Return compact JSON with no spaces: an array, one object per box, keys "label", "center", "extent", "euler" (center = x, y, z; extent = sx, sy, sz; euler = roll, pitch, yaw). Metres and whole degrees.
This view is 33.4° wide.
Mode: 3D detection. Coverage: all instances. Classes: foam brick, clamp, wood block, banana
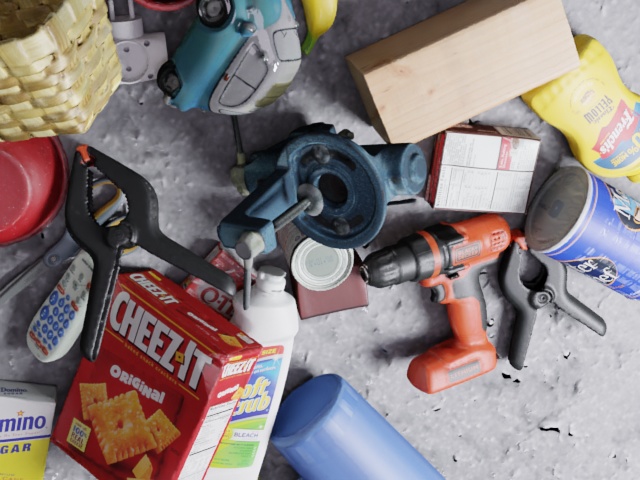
[{"label":"foam brick","center":[0.008,0.047,1.166],"extent":[0.078,0.053,0.051],"euler":[-12,114,-8]},{"label":"clamp","center":[-0.184,-0.002,1.061],"extent":[0.164,0.036,0.210],"euler":[-18,81,-2]},{"label":"wood block","center":[0.143,-0.180,1.079],"extent":[0.206,0.091,0.090],"euler":[-25,114,-1]},{"label":"clamp","center":[0.263,0.063,1.229],"extent":[0.120,0.039,0.171],"euler":[-17,114,-5]},{"label":"banana","center":[-0.037,-0.274,1.035],"extent":[0.069,0.037,0.197],"euler":[-33,114,3]}]

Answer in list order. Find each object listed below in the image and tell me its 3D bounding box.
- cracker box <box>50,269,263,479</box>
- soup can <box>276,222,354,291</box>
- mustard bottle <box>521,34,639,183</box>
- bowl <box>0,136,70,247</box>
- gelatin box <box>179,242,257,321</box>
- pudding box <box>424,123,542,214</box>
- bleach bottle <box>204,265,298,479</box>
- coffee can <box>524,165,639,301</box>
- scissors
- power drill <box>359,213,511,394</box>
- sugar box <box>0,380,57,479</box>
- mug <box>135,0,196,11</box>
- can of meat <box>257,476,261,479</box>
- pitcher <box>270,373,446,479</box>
[{"label":"cracker box","center":[-0.176,0.163,1.120],"extent":[0.164,0.072,0.214],"euler":[32,109,24]},{"label":"soup can","center":[-0.007,0.001,1.115],"extent":[0.068,0.102,0.068],"euler":[-5,116,-10]},{"label":"mustard bottle","center":[0.309,-0.124,1.152],"extent":[0.096,0.058,0.191],"euler":[-45,113,7]},{"label":"bowl","center":[-0.332,-0.058,1.056],"extent":[0.162,0.055,0.162],"euler":[-4,112,-9]},{"label":"gelatin box","center":[-0.099,0.057,1.161],"extent":[0.089,0.030,0.073],"euler":[40,100,-22]},{"label":"pudding box","center":[0.176,-0.077,1.157],"extent":[0.113,0.039,0.090],"euler":[4,111,-11]},{"label":"bleach bottle","center":[-0.087,0.144,1.153],"extent":[0.102,0.068,0.251],"euler":[8,112,-19]},{"label":"coffee can","center":[0.313,-0.006,1.176],"extent":[0.140,0.103,0.103],"euler":[26,105,-20]},{"label":"scissors","center":[-0.259,0.023,1.124],"extent":[0.096,0.016,0.202],"euler":[34,102,-22]},{"label":"power drill","center":[0.131,0.074,1.179],"extent":[0.184,0.057,0.188],"euler":[-16,118,-22]},{"label":"sugar box","center":[-0.349,0.242,1.180],"extent":[0.093,0.048,0.176],"euler":[8,111,-14]},{"label":"mug","center":[-0.158,-0.262,0.991],"extent":[0.117,0.081,0.093],"euler":[-22,114,-2]},{"label":"can of meat","center":[-0.101,0.328,1.258],"extent":[0.084,0.057,0.102],"euler":[-16,114,-2]},{"label":"pitcher","center":[0.046,0.276,1.231],"extent":[0.242,0.145,0.149],"euler":[49,65,-20]}]
